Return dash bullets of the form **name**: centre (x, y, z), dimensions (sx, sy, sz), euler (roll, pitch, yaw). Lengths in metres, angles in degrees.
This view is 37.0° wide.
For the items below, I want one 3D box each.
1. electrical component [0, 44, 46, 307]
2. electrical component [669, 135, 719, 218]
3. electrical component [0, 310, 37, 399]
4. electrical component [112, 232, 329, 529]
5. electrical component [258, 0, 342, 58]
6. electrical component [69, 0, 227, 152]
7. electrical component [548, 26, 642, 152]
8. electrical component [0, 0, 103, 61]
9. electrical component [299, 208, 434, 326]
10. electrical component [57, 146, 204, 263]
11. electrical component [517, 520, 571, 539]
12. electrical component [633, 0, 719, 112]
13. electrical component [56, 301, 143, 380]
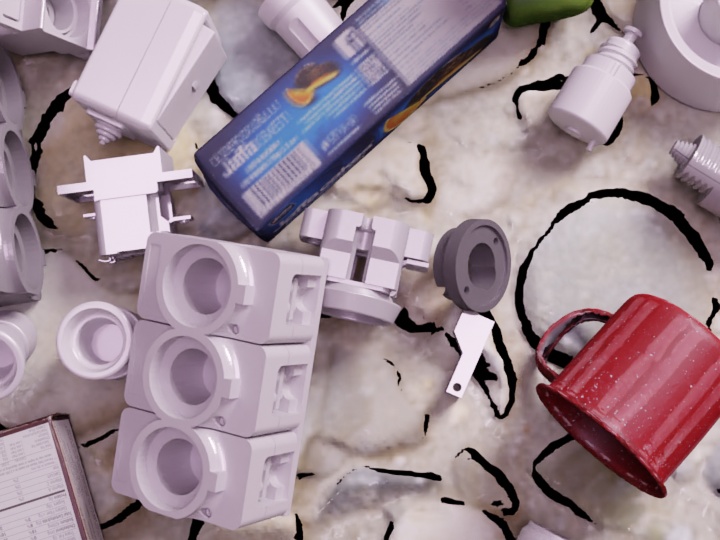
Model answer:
- **electrical component**: centre (-0.232, -0.055, 0.633), dimensions (0.062, 0.089, 0.150), euler (-9, 84, 1)
- **electrical component**: centre (0.223, -0.053, 0.644), dimensions (0.081, 0.043, 0.043), euler (32, 86, 4)
- **electrical component**: centre (-0.214, 0.047, 0.634), dimensions (0.044, 0.065, 0.044), euler (-1, 101, -5)
- **electrical component**: centre (-0.081, 0.059, 0.605), dimensions (0.089, 0.062, 0.150), euler (10, 92, 28)
- **electrical component**: centre (-0.034, -0.154, 0.665), dimensions (0.040, 0.040, 0.046), euler (-41, 90, -3)
- **electrical component**: centre (-0.127, -0.115, 0.651), dimensions (0.061, 0.061, 0.096), euler (24, 85, 4)
- **electrical component**: centre (0.147, -0.113, 0.654), dimensions (0.040, 0.040, 0.078), euler (31, 85, 5)
- **electrical component**: centre (-0.195, -0.196, 0.658), dimensions (0.063, 0.079, 0.121), euler (0, 83, 31)
- **electrical component**: centre (0.000, 0.000, 0.638), dimensions (0.078, 0.058, 0.057), euler (12, 81, 3)
- **electrical component**: centre (-0.137, -0.038, 0.653), dimensions (0.081, 0.042, 0.063), euler (-7, 85, 1)
- **electrical component**: centre (0.105, 0.179, 0.621), dimensions (0.045, 0.045, 0.055), euler (26, 85, 4)
- **electrical component**: centre (0.225, -0.155, 0.647), dimensions (0.108, 0.060, 0.108), euler (0, 84, 1)
- **electrical component**: centre (-0.150, 0.043, 0.638), dimensions (0.045, 0.055, 0.045), euler (0, 84, 1)
